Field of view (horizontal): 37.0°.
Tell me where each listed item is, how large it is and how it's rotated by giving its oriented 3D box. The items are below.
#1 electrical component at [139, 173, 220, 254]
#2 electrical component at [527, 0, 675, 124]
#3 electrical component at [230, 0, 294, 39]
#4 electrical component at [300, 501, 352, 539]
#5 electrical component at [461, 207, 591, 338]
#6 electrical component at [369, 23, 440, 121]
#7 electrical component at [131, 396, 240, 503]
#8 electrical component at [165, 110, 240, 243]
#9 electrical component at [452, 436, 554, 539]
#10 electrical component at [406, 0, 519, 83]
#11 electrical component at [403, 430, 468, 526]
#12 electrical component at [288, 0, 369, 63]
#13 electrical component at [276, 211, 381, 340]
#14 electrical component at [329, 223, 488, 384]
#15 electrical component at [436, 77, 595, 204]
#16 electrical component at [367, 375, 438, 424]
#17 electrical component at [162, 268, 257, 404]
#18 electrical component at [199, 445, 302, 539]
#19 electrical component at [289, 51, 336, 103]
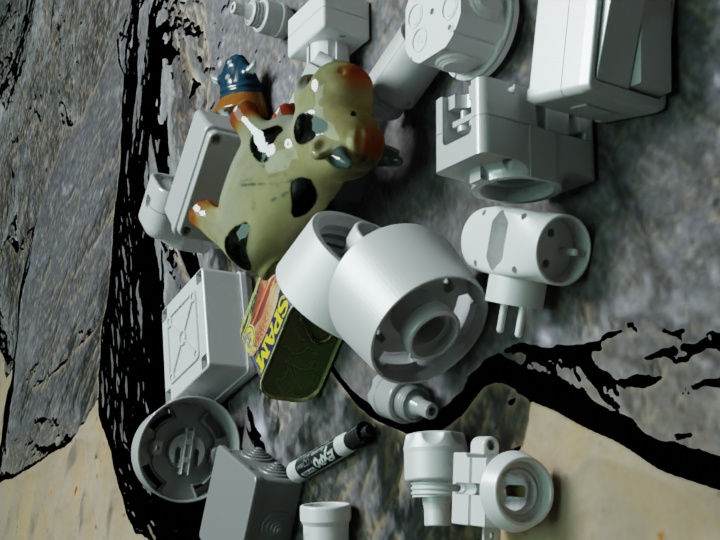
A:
[{"bbox_3d":[-0.174,-0.056,1.099,0.053,0.095,0.059,50,124,52],"label":"electrical component"},{"bbox_3d":[0.143,-0.140,0.622,0.061,0.062,0.096,-2,81,59],"label":"electrical component"},{"bbox_3d":[-0.097,-0.250,1.057,0.035,0.061,0.035,-23,62,55],"label":"electrical component"},{"bbox_3d":[-0.026,0.206,0.837,0.040,0.040,0.046,-12,78,58],"label":"electrical component"},{"bbox_3d":[0.100,0.002,0.674,0.077,0.043,0.079,12,93,60],"label":"electrical component"},{"bbox_3d":[0.030,-0.147,0.833,0.081,0.043,0.043,-52,41,39],"label":"electrical component"},{"bbox_3d":[-0.169,0.172,1.030,0.064,0.099,0.099,158,117,-62],"label":"electrical component"},{"bbox_3d":[-0.111,-0.079,0.988,0.056,0.109,0.108,52,126,55],"label":"electrical component"},{"bbox_3d":[0.086,0.135,0.660,0.055,0.048,0.066,160,115,-64],"label":"electrical component"},{"bbox_3d":[0.071,-0.177,0.764,0.080,0.051,0.080,-23,63,55],"label":"electrical component"},{"bbox_3d":[0.051,0.139,0.720,0.043,0.043,0.062,-22,65,56],"label":"electrical component"},{"bbox_3d":[-0.028,-0.193,0.938,0.066,0.047,0.076,-26,59,55],"label":"electrical component"},{"bbox_3d":[0.000,0.000,0.786,0.060,0.108,0.108,-58,37,23],"label":"electrical component"},{"bbox_3d":[0.034,0.026,0.726,0.064,0.099,0.099,51,125,44],"label":"electrical component"},{"bbox_3d":[0.095,-0.075,0.657,0.050,0.089,0.055,-20,65,56],"label":"electrical component"},{"bbox_3d":[0.034,0.094,0.770,0.061,0.035,0.035,14,95,57],"label":"electrical component"},{"bbox_3d":[-0.151,0.069,1.065,0.109,0.056,0.108,-41,48,47],"label":"electrical component"},{"bbox_3d":[-0.095,0.209,0.941,0.100,0.048,0.099,20,99,59],"label":"electrical component"},{"bbox_3d":[-0.023,-0.140,0.897,0.066,0.055,0.048,-63,-10,14],"label":"electrical component"}]
